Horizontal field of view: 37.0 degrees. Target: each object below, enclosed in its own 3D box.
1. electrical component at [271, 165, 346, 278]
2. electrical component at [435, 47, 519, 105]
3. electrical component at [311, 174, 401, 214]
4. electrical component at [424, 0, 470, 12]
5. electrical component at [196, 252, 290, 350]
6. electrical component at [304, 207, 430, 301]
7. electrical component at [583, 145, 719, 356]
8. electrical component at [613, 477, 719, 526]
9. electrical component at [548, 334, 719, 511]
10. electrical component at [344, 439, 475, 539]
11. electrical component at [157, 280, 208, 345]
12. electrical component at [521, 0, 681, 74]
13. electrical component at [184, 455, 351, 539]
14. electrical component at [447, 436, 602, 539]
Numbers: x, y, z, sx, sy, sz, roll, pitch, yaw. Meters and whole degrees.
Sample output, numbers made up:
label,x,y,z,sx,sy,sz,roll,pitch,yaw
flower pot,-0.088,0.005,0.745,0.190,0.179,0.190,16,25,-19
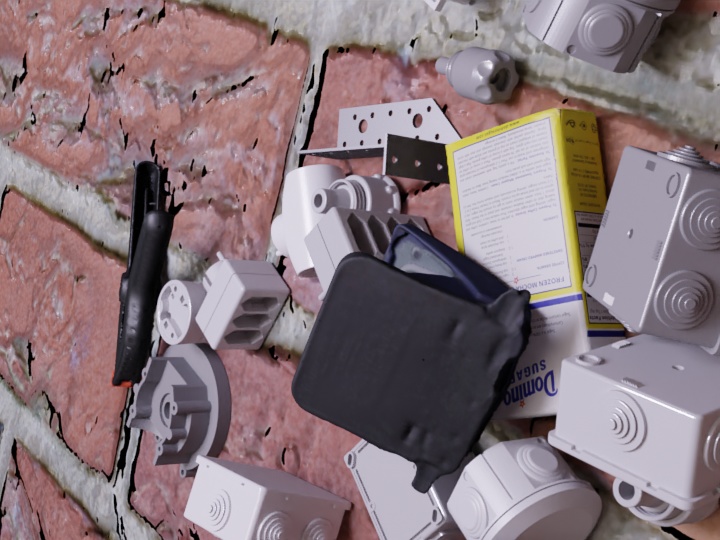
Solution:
label,x,y,z,sx,sy,sz,roll,pitch,yaw
electrical component,-0.041,-0.031,0.819,0.079,0.043,0.077,-21,71,47
electrical component,0.073,-0.129,0.702,0.061,0.035,0.035,28,108,49
electrical component,-0.005,-0.046,0.764,0.048,0.062,0.048,-5,83,50
electrical component,0.069,-0.236,0.692,0.078,0.063,0.121,54,126,37
electrical component,-0.105,0.017,0.887,0.076,0.047,0.065,53,126,37
electrical component,0.000,0.000,0.738,0.075,0.083,0.047,-45,55,38
electrical component,0.160,-0.014,0.552,0.099,0.048,0.099,-118,42,-74
electrical component,0.158,0.112,0.562,0.043,0.062,0.043,-5,83,49
electrical component,0.157,0.070,0.541,0.100,0.100,0.048,22,117,48
electrical component,0.045,0.143,0.692,0.061,0.061,0.096,-50,52,35
electrical component,-0.141,0.037,0.926,0.055,0.047,0.055,-5,83,49
electrical component,0.133,-0.150,0.600,0.080,0.080,0.051,51,129,38
electrical component,-0.070,0.178,0.796,0.100,0.100,0.048,12,83,49
electrical component,0.094,0.139,0.622,0.080,0.080,0.051,-61,41,26
